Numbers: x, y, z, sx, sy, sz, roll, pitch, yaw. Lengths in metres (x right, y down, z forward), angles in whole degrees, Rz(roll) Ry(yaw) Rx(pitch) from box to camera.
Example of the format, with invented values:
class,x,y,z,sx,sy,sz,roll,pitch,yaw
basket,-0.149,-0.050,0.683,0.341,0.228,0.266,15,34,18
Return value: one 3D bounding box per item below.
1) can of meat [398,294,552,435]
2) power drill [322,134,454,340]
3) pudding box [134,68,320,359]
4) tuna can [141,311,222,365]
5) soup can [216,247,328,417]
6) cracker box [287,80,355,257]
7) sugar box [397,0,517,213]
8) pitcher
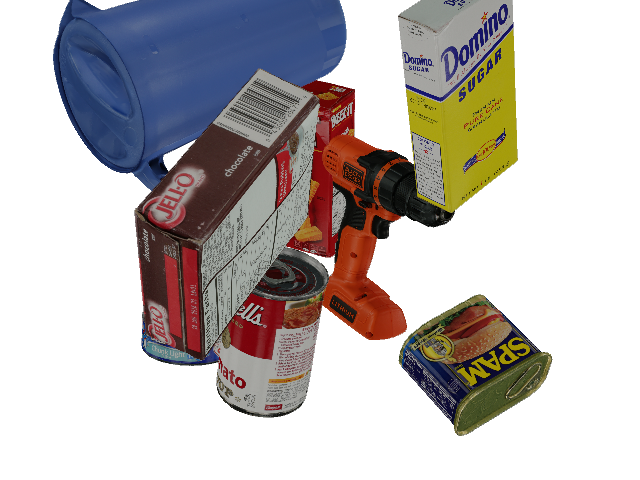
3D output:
class,x,y,z,sx,sy,sz,roll,pitch,yaw
can of meat,0.130,0.103,0.907,0.102,0.057,0.084,-26,53,-24
power drill,0.061,0.002,1.078,0.057,0.188,0.185,-8,27,-32
pudding box,-0.043,-0.012,0.511,0.039,0.113,0.090,26,-38,15
tuna can,-0.124,0.086,0.996,0.086,0.034,0.086,5,15,-2
soup can,-0.035,0.064,0.749,0.068,0.102,0.068,8,28,-4
cracker box,-0.045,-0.097,1.337,0.164,0.214,0.072,17,37,24
sugar box,0.115,-0.119,0.858,0.093,0.176,0.048,-38,49,-27
pitcher,-0.092,-0.150,0.925,0.242,0.149,0.145,-27,45,-33
